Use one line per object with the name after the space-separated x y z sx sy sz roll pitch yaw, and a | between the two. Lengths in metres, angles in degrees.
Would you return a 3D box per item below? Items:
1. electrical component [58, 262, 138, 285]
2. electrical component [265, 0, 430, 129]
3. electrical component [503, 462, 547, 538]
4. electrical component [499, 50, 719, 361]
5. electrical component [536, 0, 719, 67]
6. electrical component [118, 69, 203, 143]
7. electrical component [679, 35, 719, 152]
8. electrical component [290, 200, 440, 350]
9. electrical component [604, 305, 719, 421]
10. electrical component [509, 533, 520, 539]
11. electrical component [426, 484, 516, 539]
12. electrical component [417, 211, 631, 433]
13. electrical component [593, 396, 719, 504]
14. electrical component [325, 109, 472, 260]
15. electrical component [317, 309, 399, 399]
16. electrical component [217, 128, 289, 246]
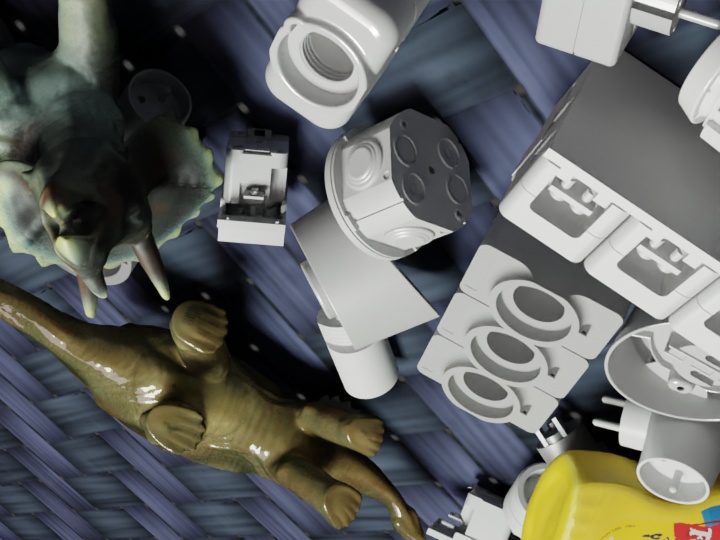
-0.200 -0.048 0.802 0.108 0.060 0.108 21 143 17 | electrical component
-0.009 -0.123 0.571 0.054 0.059 0.095 35 144 -3 | electrical component
0.175 0.205 0.823 0.138 0.052 0.073 27 148 9 | electrical component
0.155 -0.028 0.532 0.150 0.089 0.061 34 144 -1 | electrical component
0.125 -0.127 0.474 0.077 0.047 0.065 23 143 17 | electrical component
-0.133 -0.085 0.723 0.079 0.043 0.077 40 144 -10 | electrical component
0.180 -0.077 0.475 0.057 0.078 0.058 45 149 20 | electrical component
0.000 0.000 0.680 0.099 0.064 0.099 62 178 3 | electrical component
0.196 0.045 0.609 0.099 0.064 0.099 20 143 17 | electrical component
0.121 0.237 0.912 0.078 0.040 0.040 7 137 31 | electrical component
0.100 0.213 0.875 0.081 0.063 0.042 21 -176 15 | electrical component
0.101 0.032 0.667 0.089 0.061 0.150 29 144 6 | electrical component
0.186 0.096 0.665 0.079 0.077 0.043 12 139 27 | electrical component
0.023 -0.049 0.617 0.051 0.080 0.080 -20 119 42 | electrical component
-0.002 0.051 0.784 0.043 0.043 0.081 9 138 30 | electrical component
-0.067 -0.054 0.684 0.042 0.081 0.063 3 113 -5 | electrical component
